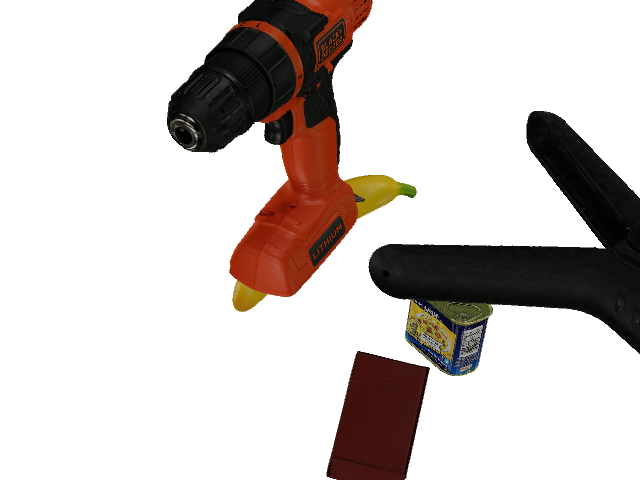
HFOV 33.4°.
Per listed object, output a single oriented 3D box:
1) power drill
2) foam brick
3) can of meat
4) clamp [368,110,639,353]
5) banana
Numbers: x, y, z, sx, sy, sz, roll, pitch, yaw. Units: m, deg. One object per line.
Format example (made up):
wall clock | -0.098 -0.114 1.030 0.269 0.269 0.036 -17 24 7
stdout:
power drill | -0.025 -0.057 0.658 0.057 0.188 0.184 22 47 22
foam brick | 0.039 0.123 0.719 0.051 0.078 0.053 14 -25 3
can of meat | 0.145 0.095 1.230 0.057 0.084 0.102 -18 40 -31
clamp | 0.138 0.016 0.489 0.210 0.036 0.164 32 49 32
banana | -0.005 -0.005 0.948 0.198 0.069 0.037 -33 42 4
